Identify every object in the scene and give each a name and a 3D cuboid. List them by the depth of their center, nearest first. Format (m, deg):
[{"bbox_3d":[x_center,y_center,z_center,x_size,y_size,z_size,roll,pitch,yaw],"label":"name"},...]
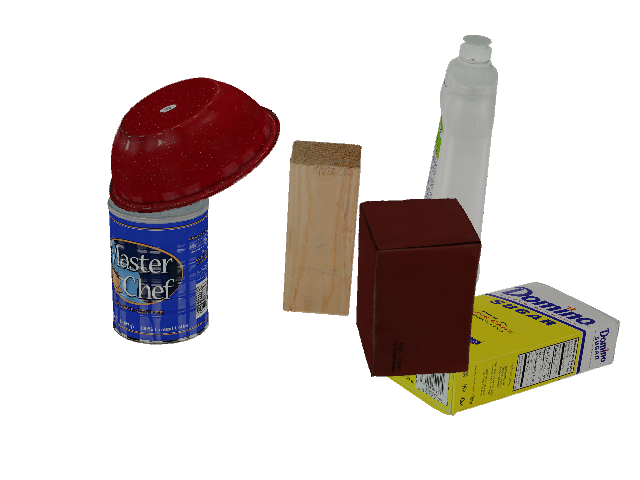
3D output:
[{"bbox_3d":[0.048,0.023,0.542,0.053,0.078,0.051,-2,31,-6],"label":"foam brick"},{"bbox_3d":[0.137,0.078,0.825,0.175,0.048,0.093,-14,27,-33],"label":"sugar box"},{"bbox_3d":[-0.119,-0.093,0.915,0.162,0.055,0.162,-17,33,11],"label":"bowl"},{"bbox_3d":[0.142,-0.082,1.087,0.068,0.251,0.102,4,30,-2],"label":"bleach bottle"},{"bbox_3d":[-0.167,0.023,1.113,0.103,0.140,0.103,2,22,-1],"label":"coffee can"},{"bbox_3d":[0.001,-0.017,1.390,0.090,0.206,0.091,4,25,0],"label":"wood block"}]
